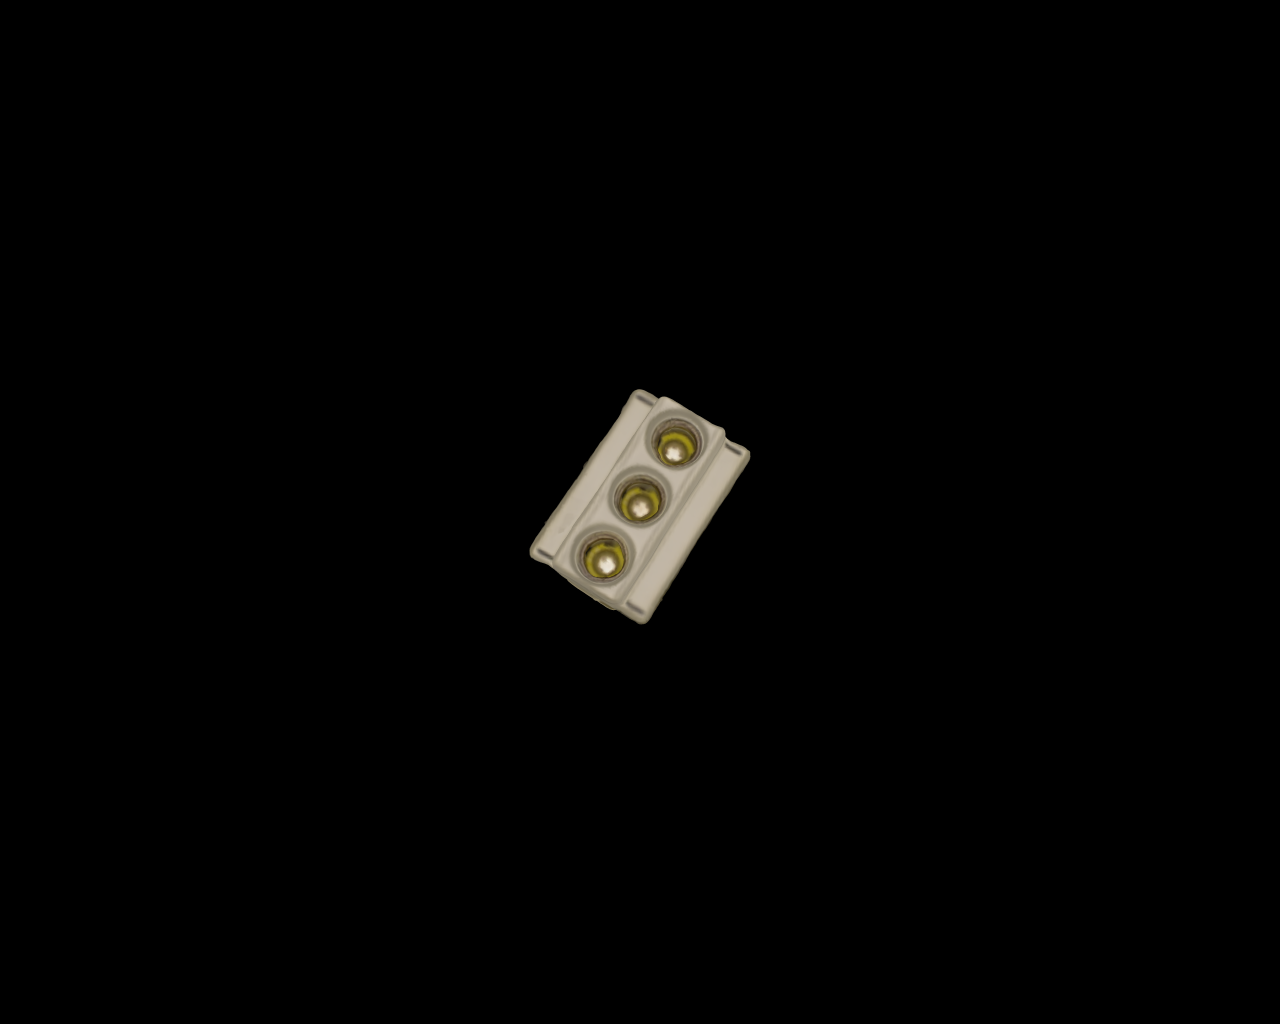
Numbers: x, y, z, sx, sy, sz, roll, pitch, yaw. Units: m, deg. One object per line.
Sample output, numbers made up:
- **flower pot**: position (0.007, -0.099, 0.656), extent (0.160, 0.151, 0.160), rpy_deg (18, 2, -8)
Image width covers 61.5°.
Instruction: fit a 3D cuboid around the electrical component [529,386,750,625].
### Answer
- **electrical component**: position (0.001, -0.003, 0.650), extent (0.079, 0.121, 0.063), rpy_deg (31, -11, 7)
